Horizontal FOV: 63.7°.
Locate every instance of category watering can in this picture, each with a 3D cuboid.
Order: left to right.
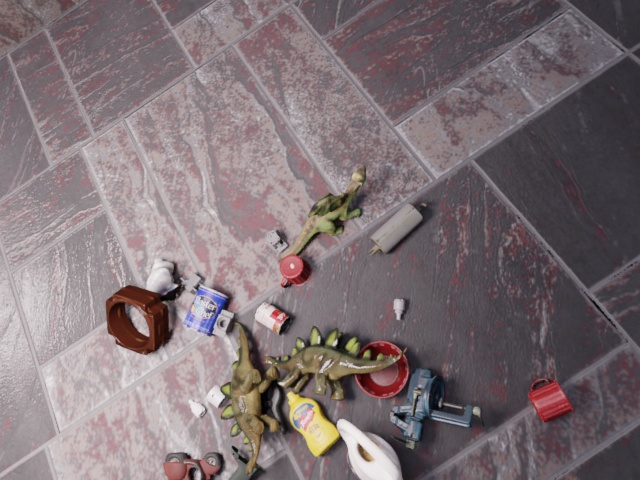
[{"bbox_3d":[0.174,0.608,1.340,0.351,0.219,0.105,39,67,24],"label":"watering can"}]

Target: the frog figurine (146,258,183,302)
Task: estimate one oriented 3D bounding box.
[{"bbox_3d":[-0.548,0.129,1.760,0.124,0.134,0.162,-25,66,-21],"label":"frog figurine"}]

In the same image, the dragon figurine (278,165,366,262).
[{"bbox_3d":[0.005,-0.082,1.639,0.412,0.239,0.123,-43,71,-5],"label":"dragon figurine"}]
